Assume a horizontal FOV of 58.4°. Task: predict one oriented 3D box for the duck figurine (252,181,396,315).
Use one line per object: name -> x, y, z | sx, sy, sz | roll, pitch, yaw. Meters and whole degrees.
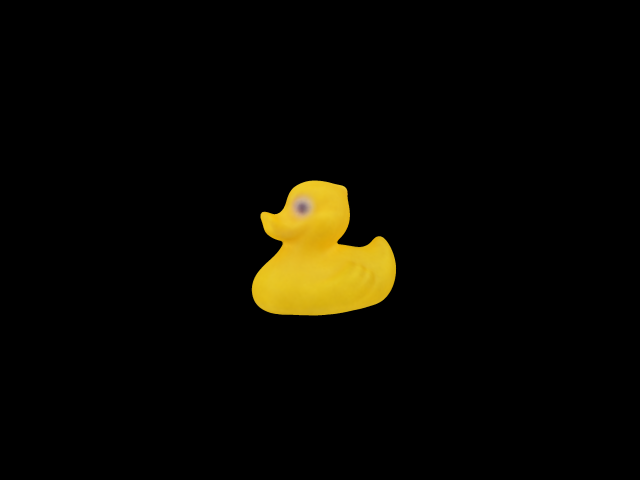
duck figurine -> 0.004, 0.001, 0.400 | 0.105, 0.086, 0.077 | -4, 11, -20
